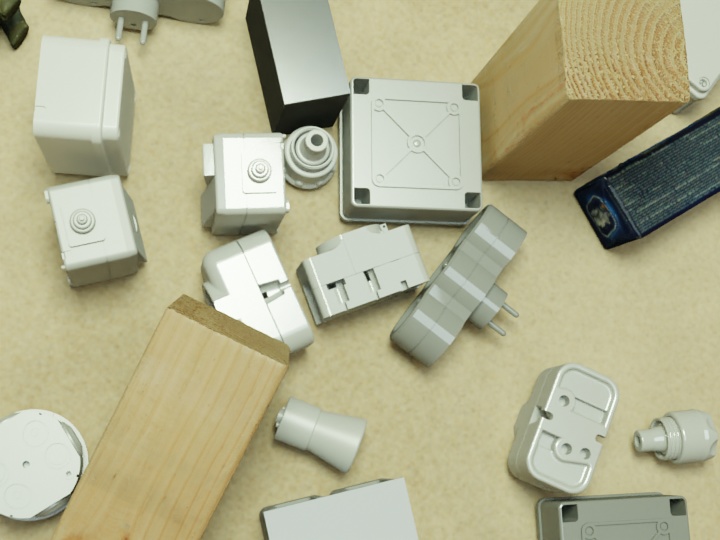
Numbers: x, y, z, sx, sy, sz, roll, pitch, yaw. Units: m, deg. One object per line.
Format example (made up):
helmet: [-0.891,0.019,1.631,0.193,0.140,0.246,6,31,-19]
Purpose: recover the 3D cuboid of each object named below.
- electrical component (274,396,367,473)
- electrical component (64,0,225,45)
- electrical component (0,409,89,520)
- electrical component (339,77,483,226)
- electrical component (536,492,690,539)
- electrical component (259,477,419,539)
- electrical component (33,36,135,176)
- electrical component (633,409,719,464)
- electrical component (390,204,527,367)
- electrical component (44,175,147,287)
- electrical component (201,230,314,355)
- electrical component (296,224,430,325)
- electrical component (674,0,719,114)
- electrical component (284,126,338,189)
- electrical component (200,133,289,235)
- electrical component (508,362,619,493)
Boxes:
electrical component: [-0.033,0.123,0.821,0.065,0.044,0.044,22,76,-1]
electrical component: [-0.176,-0.213,0.848,0.138,0.052,0.073,7,79,-9]
electrical component: [-0.237,0.140,0.772,0.080,0.051,0.080,2,79,-11]
electrical component: [0.040,-0.094,0.866,0.109,0.056,0.108,2,80,-10]
electrical component: [0.199,0.231,0.837,0.109,0.056,0.108,-1,80,-11]
electrical component: [-0.003,0.256,0.791,0.105,0.060,0.186,-11,82,-13]
electrical component: [-0.201,-0.118,0.795,0.057,0.113,0.078,4,79,-7]
electrical component: [0.254,0.136,0.871,0.062,0.043,0.043,-3,81,-11]
electrical component: [0.092,0.022,0.856,0.074,0.052,0.138,38,75,-2]
electrical component: [-0.192,-0.030,0.789,0.061,0.096,0.061,-13,83,-13]
electrical component: [-0.083,0.025,0.822,0.059,0.054,0.095,-23,85,-14]
electrical component: [0.000,0.000,0.844,0.089,0.050,0.055,-19,84,-14]
electrical component: [0.274,-0.212,0.932,0.109,0.056,0.108,39,75,-2]
electrical component: [-0.038,-0.093,0.847,0.048,0.062,0.048,2,79,-11]
electrical component: [-0.089,-0.065,0.815,0.061,0.096,0.061,-2,81,-11]
electrical component: [0.158,0.125,0.846,0.054,0.059,0.095,24,76,-6]
